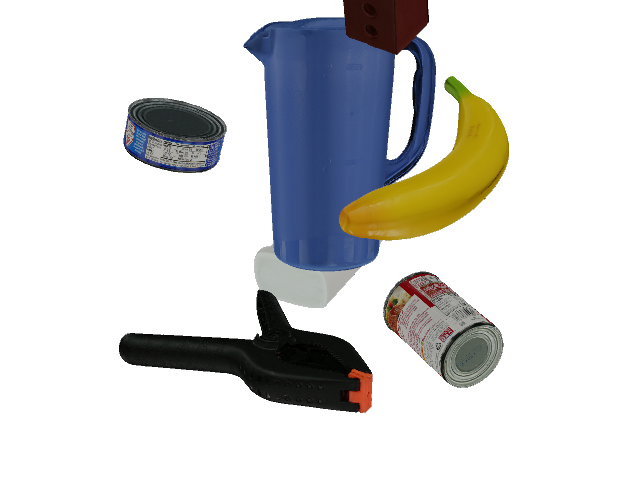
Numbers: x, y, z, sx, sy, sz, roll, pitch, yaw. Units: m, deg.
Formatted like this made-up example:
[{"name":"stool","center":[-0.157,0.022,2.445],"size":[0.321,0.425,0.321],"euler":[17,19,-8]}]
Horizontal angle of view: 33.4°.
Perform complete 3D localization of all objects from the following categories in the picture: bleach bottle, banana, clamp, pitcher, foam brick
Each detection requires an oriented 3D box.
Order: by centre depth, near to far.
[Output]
[{"name":"banana","center":[0.080,-0.045,0.696],"size":[0.070,0.037,0.197],"euler":[20,39,16]},{"name":"foam brick","center":[0.052,-0.199,0.858],"size":[0.053,0.051,0.078],"euler":[25,-32,25]},{"name":"clamp","center":[-0.035,0.088,0.861],"size":[0.210,0.036,0.164],"euler":[13,23,35]},{"name":"pitcher","center":[0.018,-0.098,1.061],"size":[0.149,0.243,0.144],"euler":[11,18,33]},{"name":"bleach bottle","center":[0.025,-0.012,1.321],"size":[0.103,0.068,0.250],"euler":[14,36,25]}]

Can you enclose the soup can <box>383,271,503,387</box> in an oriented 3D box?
[{"name":"soup can","center":[0.113,0.081,0.984],"size":[0.068,0.068,0.102],"euler":[0,25,-31]}]

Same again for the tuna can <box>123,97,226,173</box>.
[{"name":"tuna can","center":[-0.126,-0.091,0.922],"size":[0.086,0.034,0.086],"euler":[13,26,-6]}]
